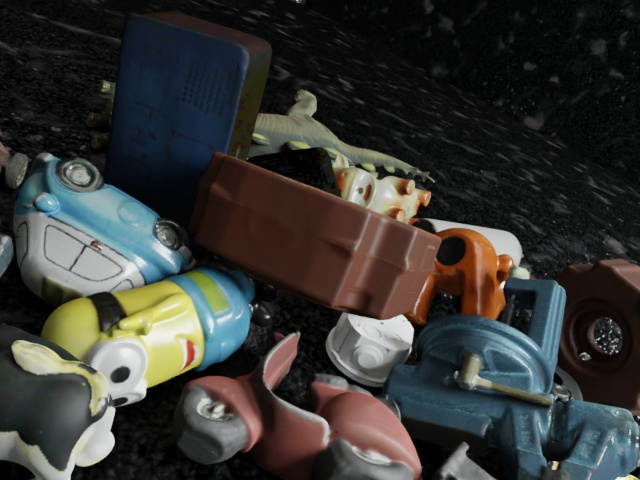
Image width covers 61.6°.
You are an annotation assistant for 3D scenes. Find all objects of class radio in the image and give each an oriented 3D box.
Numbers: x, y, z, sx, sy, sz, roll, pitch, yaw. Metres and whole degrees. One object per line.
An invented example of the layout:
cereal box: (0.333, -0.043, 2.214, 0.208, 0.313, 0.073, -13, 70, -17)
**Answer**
radio: (-0.145, -0.111, 0.564, 0.131, 0.229, 0.073, 21, 26, 5)

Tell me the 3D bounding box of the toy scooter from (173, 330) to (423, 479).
toy scooter: (-0.009, 0.129, 0.413, 0.184, 0.075, 0.135, 20, 26, 1)

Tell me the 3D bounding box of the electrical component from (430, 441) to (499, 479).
electrical component: (0.121, 0.210, 0.369, 0.119, 0.074, 0.048, 34, 29, 26)

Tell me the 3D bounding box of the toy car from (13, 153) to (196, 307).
toy car: (-0.196, 0.012, 0.457, 0.161, 0.109, 0.103, 33, 49, -7)

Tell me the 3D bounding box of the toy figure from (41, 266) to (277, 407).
toy figure: (-0.120, 0.068, 0.421, 0.089, 0.082, 0.180, 11, 23, 39)

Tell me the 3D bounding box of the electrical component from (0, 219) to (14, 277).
electrical component: (-0.298, 0.000, 0.380, 0.134, 0.058, 0.115, 25, 52, -8)

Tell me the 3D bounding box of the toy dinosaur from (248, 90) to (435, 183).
toy dinosaur: (-0.038, -0.154, 0.871, 0.471, 0.105, 0.199, 2, 41, -21)

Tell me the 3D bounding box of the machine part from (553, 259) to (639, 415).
machine part: (0.326, 0.110, 0.615, 0.056, 0.179, 0.179, 3, 34, -30)

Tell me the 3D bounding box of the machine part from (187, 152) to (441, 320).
machine part: (-0.001, -0.001, 0.495, 0.202, 0.087, 0.201, 24, 6, 20)

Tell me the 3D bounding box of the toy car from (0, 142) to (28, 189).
toy car: (-0.342, -0.049, 0.486, 0.089, 0.053, 0.202, 19, 26, -15)

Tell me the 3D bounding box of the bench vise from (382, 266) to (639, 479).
bench vise: (0.179, 0.108, 0.469, 0.224, 0.128, 0.241, -5, 35, 34)

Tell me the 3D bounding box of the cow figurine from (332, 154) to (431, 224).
cow figurine: (0.073, -0.067, 0.782, 0.127, 0.085, 0.195, 16, 3, 28)

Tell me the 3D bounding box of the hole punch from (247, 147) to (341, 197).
hole punch: (-0.034, -0.039, 0.667, 0.142, 0.092, 0.116, -8, 66, -13)

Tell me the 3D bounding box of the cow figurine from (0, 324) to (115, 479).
cow figurine: (-0.201, 0.081, 0.316, 0.167, 0.098, 0.068, 26, 33, 7)

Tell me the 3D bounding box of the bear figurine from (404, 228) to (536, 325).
bear figurine: (0.192, 0.066, 0.671, 0.120, 0.132, 0.195, 2, -22, 36)

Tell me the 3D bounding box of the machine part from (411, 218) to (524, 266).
machine part: (0.210, 0.014, 0.786, 0.243, 0.079, 0.079, 8, 31, -31)

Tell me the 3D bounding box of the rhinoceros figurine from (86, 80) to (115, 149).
rhinoceros figurine: (-0.243, -0.143, 0.721, 0.112, 0.073, 0.191, 13, 26, -44)
